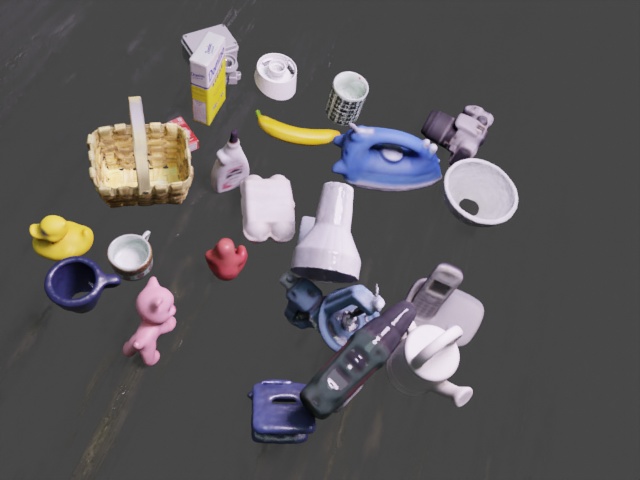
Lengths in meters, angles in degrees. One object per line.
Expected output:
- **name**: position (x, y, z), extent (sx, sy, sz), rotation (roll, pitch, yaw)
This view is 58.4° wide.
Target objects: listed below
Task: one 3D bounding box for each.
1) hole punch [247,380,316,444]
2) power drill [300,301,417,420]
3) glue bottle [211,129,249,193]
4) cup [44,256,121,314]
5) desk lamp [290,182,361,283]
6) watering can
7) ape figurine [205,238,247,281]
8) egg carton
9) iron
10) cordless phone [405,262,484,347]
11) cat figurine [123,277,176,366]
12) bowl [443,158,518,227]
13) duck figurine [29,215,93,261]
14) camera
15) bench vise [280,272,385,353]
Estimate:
- **hole punch**: position (-0.065, 0.281, 0.952), extent (0.109, 0.091, 0.101), rotation (3, 62, -10)
- **power drill**: position (0.054, 0.208, 0.949), extent (0.075, 0.208, 0.230), rotation (43, 62, 12)
- **glue bottle**: position (-0.172, -0.158, 1.114), extent (0.078, 0.173, 0.037), rotation (-28, 71, -24)
- **cup**: position (-0.399, 0.085, 0.981), extent (0.118, 0.095, 0.091), rotation (-4, 63, -14)
- **desk lamp**: position (0.010, 0.004, 1.045), extent (0.118, 0.213, 0.203), rotation (10, 61, -6)
- **watering can**: position (0.195, 0.204, 0.990), extent (0.172, 0.194, 0.101), rotation (36, 61, 8)
- **ape figurine**: position (-0.174, 0.028, 1.062), extent (0.078, 0.092, 0.076), rotation (9, 61, -7)
- **egg carton**: position (-0.103, -0.062, 1.138), extent (0.107, 0.069, 0.150), rotation (-2, 63, -13)
- **iron**: position (0.159, -0.186, 1.220), extent (0.258, 0.141, 0.118), rotation (6, 61, -9)
- **cordless phone**: position (0.241, 0.114, 1.053), extent (0.147, 0.185, 0.094), rotation (21, 60, -1)
- **cat figurine**: position (-0.286, 0.134, 0.967), extent (0.067, 0.117, 0.128), rotation (19, 60, -1)
- **bowl**: position (0.337, -0.090, 1.246), extent (0.167, 0.074, 0.167), rotation (5, 62, -9)
- **duck figurine**: position (-0.464, -0.012, 1.023), extent (0.105, 0.086, 0.077), rotation (-4, 63, -14)
- **camera**: position (0.313, -0.259, 1.315), extent (0.136, 0.101, 0.143), rotation (29, 60, 4)
- **bench vise**: position (0.021, 0.123, 0.981), extent (0.207, 0.219, 0.121), rotation (19, 60, -2)
